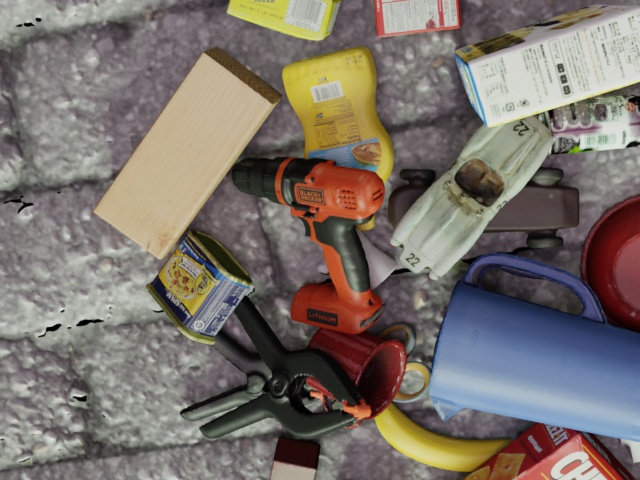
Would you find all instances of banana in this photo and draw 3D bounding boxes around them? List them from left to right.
[{"bbox_3d":[0.141,0.228,1.219,0.198,0.037,0.070,23,105,-1],"label":"banana"}]

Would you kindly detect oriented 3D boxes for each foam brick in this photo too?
[{"bbox_3d":[-0.032,0.276,1.232,0.051,0.053,0.078,10,113,1],"label":"foam brick"}]

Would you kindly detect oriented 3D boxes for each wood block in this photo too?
[{"bbox_3d":[-0.139,-0.094,1.136,0.091,0.090,0.206,36,104,-5],"label":"wood block"}]

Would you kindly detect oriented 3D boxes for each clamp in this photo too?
[{"bbox_3d":[-0.077,0.151,1.218,0.171,0.039,0.120,0,105,3],"label":"clamp"},{"bbox_3d":[-0.038,0.145,1.138,0.210,0.036,0.164,4,87,35],"label":"clamp"}]

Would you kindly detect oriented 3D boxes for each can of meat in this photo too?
[{"bbox_3d":[-0.131,0.049,1.169,0.084,0.057,0.102,-54,52,11],"label":"can of meat"}]

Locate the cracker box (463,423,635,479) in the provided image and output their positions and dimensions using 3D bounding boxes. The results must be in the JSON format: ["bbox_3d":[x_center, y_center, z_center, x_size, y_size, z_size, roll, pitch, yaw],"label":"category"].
[{"bbox_3d":[0.244,0.312,1.197,0.214,0.072,0.164,-40,111,12],"label":"cracker box"}]

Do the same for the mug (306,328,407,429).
[{"bbox_3d":[0.033,0.149,1.167,0.082,0.093,0.117,23,111,35],"label":"mug"}]

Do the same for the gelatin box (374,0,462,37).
[{"bbox_3d":[0.100,-0.252,1.109,0.089,0.030,0.073,-6,102,6],"label":"gelatin box"}]

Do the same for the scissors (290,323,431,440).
[{"bbox_3d":[0.052,0.185,1.209,0.096,0.016,0.202,43,104,26],"label":"scissors"}]

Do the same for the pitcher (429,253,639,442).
[{"bbox_3d":[0.243,0.122,1.118,0.243,0.145,0.149,13,133,12],"label":"pitcher"}]

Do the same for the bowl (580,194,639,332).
[{"bbox_3d":[0.356,0.032,1.126,0.162,0.055,0.162,2,97,17],"label":"bowl"}]

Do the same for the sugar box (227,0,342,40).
[{"bbox_3d":[-0.030,-0.232,1.048,0.093,0.176,0.048,17,106,-1],"label":"sugar box"}]

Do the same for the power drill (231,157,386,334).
[{"bbox_3d":[-0.007,0.001,1.136,0.185,0.057,0.187,11,124,36],"label":"power drill"}]

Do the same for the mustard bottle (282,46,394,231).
[{"bbox_3d":[0.028,-0.103,1.135,0.096,0.058,0.191,-10,103,17],"label":"mustard bottle"}]
